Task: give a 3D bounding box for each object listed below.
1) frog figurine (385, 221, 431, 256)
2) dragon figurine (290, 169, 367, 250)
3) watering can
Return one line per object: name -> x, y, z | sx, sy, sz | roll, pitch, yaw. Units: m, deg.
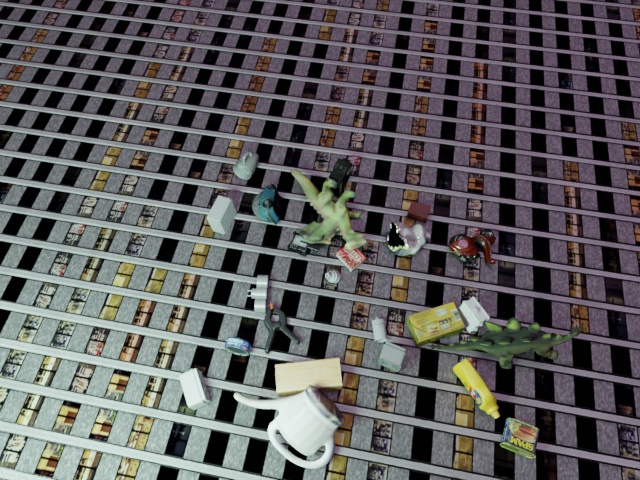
frog figurine -> 0.324, -0.010, 1.909 | 0.160, 0.120, 0.139 | -8, 45, -44
dragon figurine -> 0.006, -0.097, 1.921 | 0.412, 0.119, 0.247 | 28, 60, 15
watering can -> -0.076, 0.530, 1.557 | 0.347, 0.104, 0.224 | 45, 91, 0
